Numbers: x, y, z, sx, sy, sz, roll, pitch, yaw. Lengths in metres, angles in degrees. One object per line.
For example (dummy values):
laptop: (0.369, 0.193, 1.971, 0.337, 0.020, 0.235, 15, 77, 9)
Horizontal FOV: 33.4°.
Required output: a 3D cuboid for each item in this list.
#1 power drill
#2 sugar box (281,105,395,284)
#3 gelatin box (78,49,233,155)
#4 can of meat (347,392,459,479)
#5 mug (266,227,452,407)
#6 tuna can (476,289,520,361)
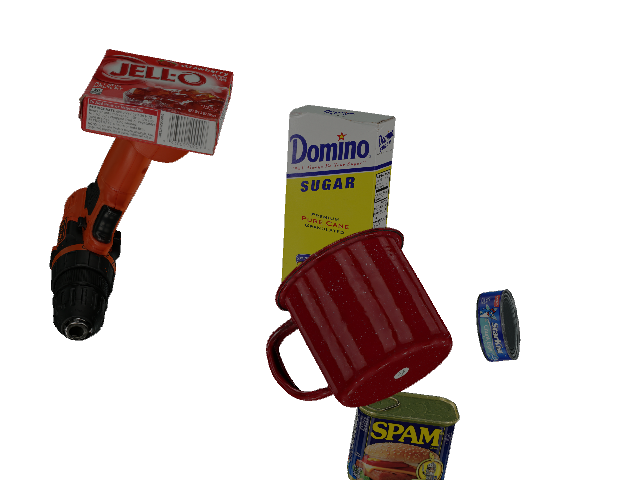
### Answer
power drill: (-0.166, -0.032, 0.866, 0.057, 0.188, 0.184, 23, 29, -24)
sugar box: (0.014, -0.031, 0.985, 0.093, 0.176, 0.048, 10, 20, 26)
gelatin box: (-0.106, -0.093, 0.702, 0.089, 0.030, 0.073, 11, 33, -3)
can of meat: (0.080, 0.201, 1.064, 0.102, 0.084, 0.057, 8, 17, -3)
mug: (0.020, 0.057, 0.673, 0.117, 0.081, 0.093, -31, -23, 6)
tuna can: (0.214, 0.103, 1.284, 0.034, 0.086, 0.086, -8, -3, 21)
